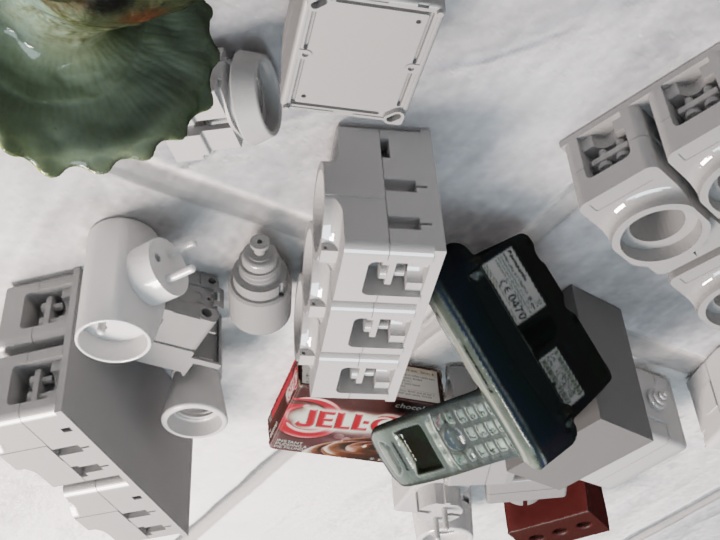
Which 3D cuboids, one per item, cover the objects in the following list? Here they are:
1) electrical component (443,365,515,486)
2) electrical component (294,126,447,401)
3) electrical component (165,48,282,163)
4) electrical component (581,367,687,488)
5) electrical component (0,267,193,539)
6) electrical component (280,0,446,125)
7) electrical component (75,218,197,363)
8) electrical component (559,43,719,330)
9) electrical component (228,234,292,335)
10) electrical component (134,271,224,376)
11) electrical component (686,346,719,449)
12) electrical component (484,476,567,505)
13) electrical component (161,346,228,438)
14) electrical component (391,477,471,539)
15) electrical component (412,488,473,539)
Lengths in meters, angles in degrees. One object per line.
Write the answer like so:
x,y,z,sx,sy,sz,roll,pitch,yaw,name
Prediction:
0.094,0.121,0.815,0.061,0.061,0.096,-1,142,-3,electrical component
0.000,0.000,0.628,0.062,0.089,0.150,3,142,-9,electrical component
-0.072,-0.086,0.548,0.055,0.048,0.066,-5,143,14,electrical component
0.204,0.118,0.822,0.061,0.061,0.096,22,136,-29,electrical component
-0.178,0.099,0.728,0.060,0.105,0.186,-12,141,11,electrical component
-0.002,-0.116,0.508,0.062,0.061,0.096,5,148,-11,electrical component
-0.128,0.005,0.633,0.079,0.077,0.043,-23,138,22,electrical component
0.218,-0.035,0.627,0.105,0.060,0.186,-32,134,31,electrical component
-0.062,0.007,0.672,0.040,0.040,0.078,0,142,-5,electrical component
-0.122,0.030,0.696,0.081,0.042,0.063,17,136,-26,electrical component
0.306,0.096,0.802,0.096,0.061,0.061,7,141,-14,electrical component
0.135,0.171,0.895,0.066,0.047,0.076,-6,142,2,electrical component
-0.112,0.076,0.736,0.044,0.065,0.044,-3,141,-2,electrical component
0.063,0.182,0.880,0.047,0.075,0.083,10,140,-17,electrical component
0.073,0.217,0.949,0.055,0.047,0.055,-2,142,-2,electrical component
